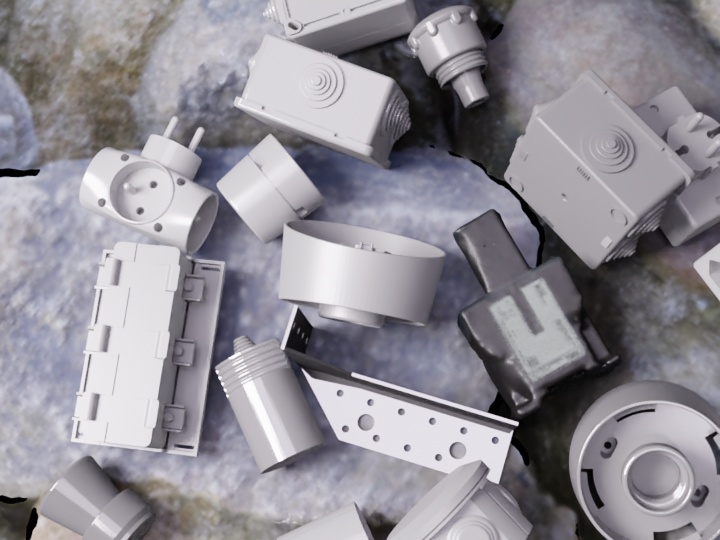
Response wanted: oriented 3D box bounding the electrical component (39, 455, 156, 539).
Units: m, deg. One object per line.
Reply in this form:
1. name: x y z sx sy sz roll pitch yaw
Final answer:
1. electrical component: -0.157 0.146 0.647 0.055 0.045 0.045 37 83 10

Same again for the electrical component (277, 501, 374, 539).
1. electrical component: -0.031 0.173 0.633 0.081 0.043 0.043 -25 77 -1

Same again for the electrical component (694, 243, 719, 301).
1. electrical component: 0.255 -0.013 0.645 0.077 0.065 0.047 -27 76 -32

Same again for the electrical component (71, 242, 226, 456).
1. electrical component: -0.132 0.048 0.657 0.079 0.063 0.121 6 79 5

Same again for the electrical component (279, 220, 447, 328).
1. electrical component: 0.000 0.000 0.643 0.099 0.099 0.064 10 85 6

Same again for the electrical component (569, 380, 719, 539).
1. electrical component: 0.173 0.117 0.632 0.099 0.064 0.099 0 90 11

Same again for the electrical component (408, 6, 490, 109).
1. electrical component: 0.063 -0.135 0.692 0.048 0.048 0.062 -25 84 -1

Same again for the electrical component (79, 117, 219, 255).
1. electrical component: -0.127 -0.060 0.689 0.077 0.044 0.079 24 81 9

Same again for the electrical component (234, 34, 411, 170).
1. electrical component: -0.020 -0.103 0.664 0.100 0.100 0.048 21 93 8

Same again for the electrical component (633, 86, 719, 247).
1. electrical component: 0.197 -0.070 0.648 0.047 0.075 0.083 -29 77 -13

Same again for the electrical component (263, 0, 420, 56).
1. electrical component: -0.015 -0.177 0.701 0.096 0.061 0.061 -16 77 9

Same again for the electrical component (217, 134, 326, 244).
1. electrical component: -0.057 -0.050 0.678 0.047 0.055 0.055 -40 78 -1

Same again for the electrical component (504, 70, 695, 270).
1. electrical component: 0.138 -0.056 0.642 0.048 0.099 0.099 -38 78 -17

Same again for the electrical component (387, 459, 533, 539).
1. electrical component: 0.055 0.151 0.613 0.080 0.080 0.051 -43 84 -5

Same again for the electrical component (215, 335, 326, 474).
1. electrical component: -0.057 0.078 0.655 0.043 0.043 0.081 -25 77 -1
